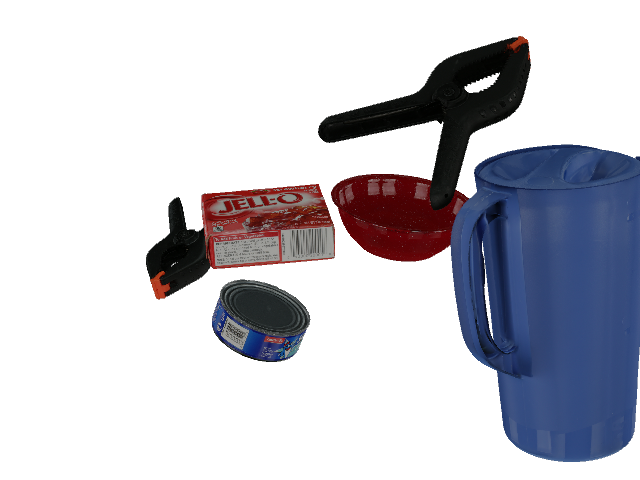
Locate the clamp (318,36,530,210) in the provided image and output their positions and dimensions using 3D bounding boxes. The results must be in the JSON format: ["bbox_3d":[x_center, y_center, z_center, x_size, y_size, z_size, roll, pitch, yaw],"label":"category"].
[{"bbox_3d":[0.124,-0.116,0.979,0.209,0.036,0.165,-33,48,-14],"label":"clamp"}]

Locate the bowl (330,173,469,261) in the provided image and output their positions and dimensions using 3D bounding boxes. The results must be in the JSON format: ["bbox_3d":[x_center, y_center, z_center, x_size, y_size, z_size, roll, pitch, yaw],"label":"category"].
[{"bbox_3d":[0.089,-0.021,1.188,0.162,0.055,0.162,5,25,-3],"label":"bowl"}]

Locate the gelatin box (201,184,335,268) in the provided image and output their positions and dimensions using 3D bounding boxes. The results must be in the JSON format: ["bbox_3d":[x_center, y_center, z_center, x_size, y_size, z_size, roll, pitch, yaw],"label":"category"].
[{"bbox_3d":[-0.039,-0.012,0.757,0.089,0.030,0.073,-5,26,-7],"label":"gelatin box"}]

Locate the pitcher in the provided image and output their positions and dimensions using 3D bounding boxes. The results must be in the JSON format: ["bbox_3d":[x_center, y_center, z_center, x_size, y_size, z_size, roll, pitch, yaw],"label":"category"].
[{"bbox_3d":[0.187,0.052,0.855,0.149,0.243,0.145,-2,18,12],"label":"pitcher"}]

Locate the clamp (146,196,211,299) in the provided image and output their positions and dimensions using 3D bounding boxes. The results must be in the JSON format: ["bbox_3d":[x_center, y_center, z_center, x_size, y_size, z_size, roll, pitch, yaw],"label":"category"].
[{"bbox_3d":[-0.142,0.003,1.239,0.120,0.039,0.171,-7,38,20],"label":"clamp"}]

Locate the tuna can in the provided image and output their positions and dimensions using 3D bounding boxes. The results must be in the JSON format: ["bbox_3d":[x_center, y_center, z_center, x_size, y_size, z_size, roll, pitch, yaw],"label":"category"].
[{"bbox_3d":[-0.055,0.073,0.972,0.086,0.034,0.086,17,25,-9],"label":"tuna can"}]
